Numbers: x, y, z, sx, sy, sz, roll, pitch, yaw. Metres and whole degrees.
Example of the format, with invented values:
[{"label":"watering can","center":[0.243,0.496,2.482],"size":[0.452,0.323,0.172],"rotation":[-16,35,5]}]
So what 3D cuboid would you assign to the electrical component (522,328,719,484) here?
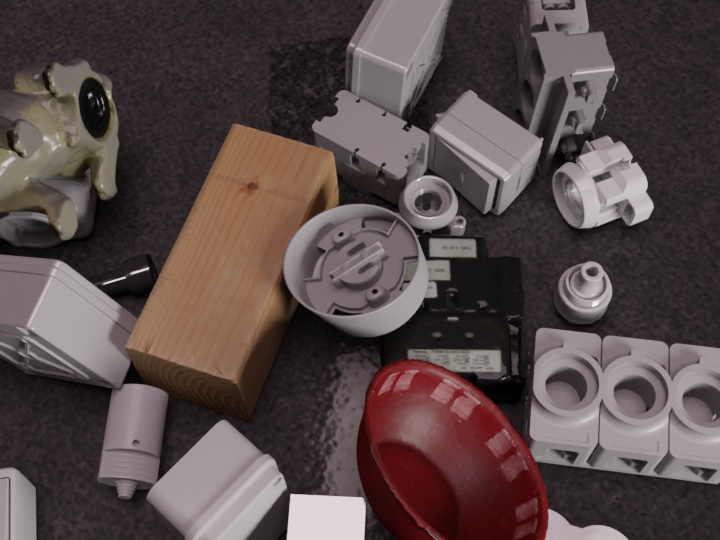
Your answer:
[{"label":"electrical component","center":[0.202,0.101,0.809],"size":[0.150,0.061,0.089],"rotation":[7,63,4]}]

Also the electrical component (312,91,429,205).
[{"label":"electrical component","center":[0.009,-0.102,0.917],"size":[0.089,0.055,0.050],"rotation":[30,67,15]}]

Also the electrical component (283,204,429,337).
[{"label":"electrical component","center":[0.000,0.000,0.802],"size":[0.099,0.064,0.099],"rotation":[-9,62,17]}]

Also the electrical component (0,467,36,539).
[{"label":"electrical component","center":[-0.271,0.183,0.772],"size":[0.062,0.061,0.096],"rotation":[-8,63,-3]}]

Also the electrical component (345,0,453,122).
[{"label":"electrical component","center":[0.033,-0.188,0.931],"size":[0.056,0.108,0.108],"rotation":[23,66,9]}]

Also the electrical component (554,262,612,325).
[{"label":"electrical component","center":[0.179,0.015,0.853],"size":[0.043,0.062,0.043],"rotation":[0,63,0]}]

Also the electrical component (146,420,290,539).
[{"label":"electrical component","center":[-0.093,0.165,0.751],"size":[0.057,0.113,0.078],"rotation":[38,69,21]}]

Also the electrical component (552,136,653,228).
[{"label":"electrical component","center":[0.198,-0.068,0.898],"size":[0.057,0.058,0.078],"rotation":[-21,65,-13]}]

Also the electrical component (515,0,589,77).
[{"label":"electrical component","center":[0.168,-0.203,0.947],"size":[0.050,0.089,0.055],"rotation":[-1,63,0]}]

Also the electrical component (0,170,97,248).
[{"label":"electrical component","center":[-0.272,-0.057,0.898],"size":[0.095,0.053,0.059],"rotation":[0,63,1]}]

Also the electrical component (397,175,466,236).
[{"label":"electrical component","center":[0.056,-0.046,0.888],"size":[0.066,0.055,0.048],"rotation":[0,63,1]}]

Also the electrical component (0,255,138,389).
[{"label":"electrical component","center":[-0.237,0.038,0.801],"size":[0.109,0.108,0.056],"rotation":[5,63,32]}]

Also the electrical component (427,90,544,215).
[{"label":"electrical component","center":[0.097,-0.100,0.912],"size":[0.096,0.061,0.061],"rotation":[37,69,17]}]

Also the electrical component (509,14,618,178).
[{"label":"electrical component","center":[0.168,-0.144,0.900],"size":[0.063,0.121,0.078],"rotation":[-7,63,-6]}]

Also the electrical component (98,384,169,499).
[{"label":"electrical component","center":[-0.171,0.131,0.808],"size":[0.043,0.043,0.081],"rotation":[2,63,2]}]

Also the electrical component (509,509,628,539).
[{"label":"electrical component","center":[0.168,0.204,0.750],"size":[0.138,0.073,0.052],"rotation":[16,64,8]}]
